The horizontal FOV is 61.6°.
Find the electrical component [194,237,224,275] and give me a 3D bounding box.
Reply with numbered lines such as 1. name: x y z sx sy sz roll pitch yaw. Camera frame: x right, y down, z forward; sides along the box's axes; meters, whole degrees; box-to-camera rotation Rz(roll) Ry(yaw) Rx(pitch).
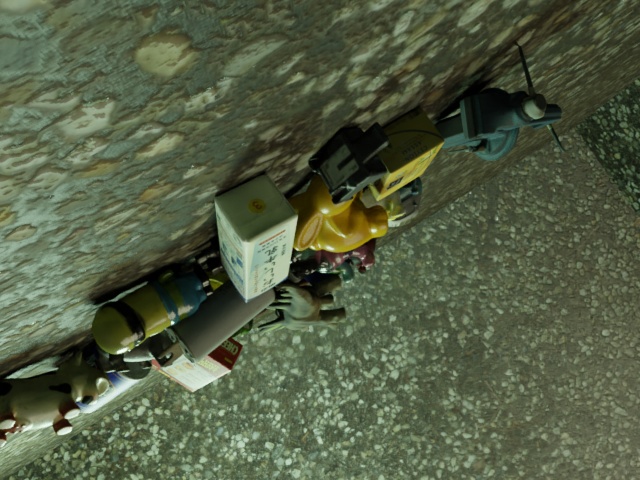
1. electrical component: -0.139 0.014 0.828 0.102 0.045 0.078 -34 144 -7

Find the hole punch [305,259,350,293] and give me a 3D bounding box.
1. hole punch: 0.000 0.051 1.299 0.116 0.142 0.092 -46 174 1

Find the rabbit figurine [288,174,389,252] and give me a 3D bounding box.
1. rabbit figurine: 0.015 -0.057 0.830 0.162 0.122 0.173 -22 157 -7

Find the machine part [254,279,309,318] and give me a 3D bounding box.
1. machine part: -0.139 0.127 1.375 0.201 0.087 0.201 -32 172 13

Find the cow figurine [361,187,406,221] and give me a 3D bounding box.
1. cow figurine: 0.061 -0.069 0.966 0.167 0.098 0.068 -11 173 -13

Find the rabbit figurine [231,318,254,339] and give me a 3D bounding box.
1. rabbit figurine: -0.245 0.169 1.221 0.170 0.121 0.159 -12 174 8

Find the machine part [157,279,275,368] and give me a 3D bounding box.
1. machine part: -0.158 0.117 0.870 0.243 0.079 0.079 -37 175 -26

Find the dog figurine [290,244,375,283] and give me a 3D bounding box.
1. dog figurine: -0.002 -0.003 1.070 0.219 0.191 0.108 17 145 -32

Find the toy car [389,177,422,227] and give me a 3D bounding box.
1. toy car: 0.172 -0.083 1.213 0.162 0.103 0.109 -33 172 -7

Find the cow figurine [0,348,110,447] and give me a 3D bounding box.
1. cow figurine: -0.444 0.250 0.881 0.195 0.127 0.085 0 132 -46

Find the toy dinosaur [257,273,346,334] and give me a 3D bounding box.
1. toy dinosaur: -0.045 0.147 1.173 0.199 0.105 0.471 -11 159 -8

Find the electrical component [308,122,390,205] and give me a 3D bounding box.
1. electrical component: 0.047 -0.106 0.685 0.119 0.075 0.048 -41 167 38

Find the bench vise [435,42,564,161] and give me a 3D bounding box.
1. bench vise: 0.310 -0.200 0.873 0.240 0.129 0.223 -8 170 -26

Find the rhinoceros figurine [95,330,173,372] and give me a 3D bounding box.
1. rhinoceros figurine: -0.308 0.175 0.963 0.073 0.112 0.190 -17 172 42

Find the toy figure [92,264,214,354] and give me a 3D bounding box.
1. toy figure: -0.243 0.096 0.786 0.180 0.082 0.089 -27 175 -25

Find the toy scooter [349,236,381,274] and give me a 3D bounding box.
1. toy scooter: 0.110 0.006 1.291 0.135 0.075 0.184 79 26 -51

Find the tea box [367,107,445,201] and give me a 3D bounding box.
1. tea box: 0.121 -0.129 0.845 0.098 0.068 0.169 -32 173 -4
